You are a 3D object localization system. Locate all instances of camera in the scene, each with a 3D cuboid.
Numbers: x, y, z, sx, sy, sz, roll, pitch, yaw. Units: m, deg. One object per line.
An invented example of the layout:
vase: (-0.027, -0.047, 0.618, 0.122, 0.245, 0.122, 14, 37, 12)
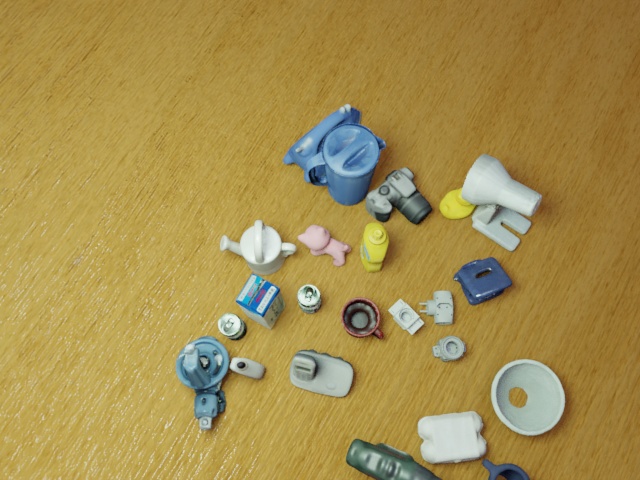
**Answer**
camera: (0.207, -0.098, 1.450, 0.143, 0.101, 0.136, -40, 77, -10)

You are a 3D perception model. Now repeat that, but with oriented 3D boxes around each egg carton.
egg carton: (0.300, 0.452, 1.306, 0.150, 0.069, 0.107, -7, 74, -2)

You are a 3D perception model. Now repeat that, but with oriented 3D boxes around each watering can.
watering can: (-0.148, 0.017, 1.370, 0.173, 0.194, 0.101, -19, 74, -5)

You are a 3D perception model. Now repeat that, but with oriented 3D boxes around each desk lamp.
desk lamp: (0.437, -0.094, 1.389, 0.203, 0.213, 0.118, 35, 77, 10)

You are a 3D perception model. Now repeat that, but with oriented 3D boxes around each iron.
iron: (0.021, -0.279, 1.483, 0.118, 0.141, 0.258, 41, 78, 11)

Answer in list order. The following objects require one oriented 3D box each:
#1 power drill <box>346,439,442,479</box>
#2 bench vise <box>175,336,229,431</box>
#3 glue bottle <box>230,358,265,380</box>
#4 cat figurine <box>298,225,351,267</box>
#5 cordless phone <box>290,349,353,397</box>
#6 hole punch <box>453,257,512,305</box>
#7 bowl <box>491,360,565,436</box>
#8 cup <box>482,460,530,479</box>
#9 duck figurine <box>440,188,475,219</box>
power drill: (0.166, 0.491, 1.223, 0.229, 0.208, 0.076, 21, 75, 6)
bench vise: (-0.252, 0.307, 1.273, 0.121, 0.220, 0.207, -23, 75, -6)
glue bottle: (-0.171, 0.289, 1.302, 0.078, 0.173, 0.037, 14, 74, 5)
cat figurine: (0.013, 0.005, 1.412, 0.127, 0.118, 0.067, 21, 75, 7)
cordless phone: (0.003, 0.296, 1.293, 0.147, 0.185, 0.094, 11, 74, 4)
hole punch: (0.395, 0.096, 1.397, 0.108, 0.091, 0.101, -22, 75, -6)
bowl: (0.471, 0.364, 1.327, 0.167, 0.075, 0.167, 0, 74, 0)
cup: (0.398, 0.531, 1.269, 0.117, 0.095, 0.092, 42, 78, 12)
duck figurine: (0.358, -0.102, 1.458, 0.104, 0.086, 0.077, -26, 75, -7)
